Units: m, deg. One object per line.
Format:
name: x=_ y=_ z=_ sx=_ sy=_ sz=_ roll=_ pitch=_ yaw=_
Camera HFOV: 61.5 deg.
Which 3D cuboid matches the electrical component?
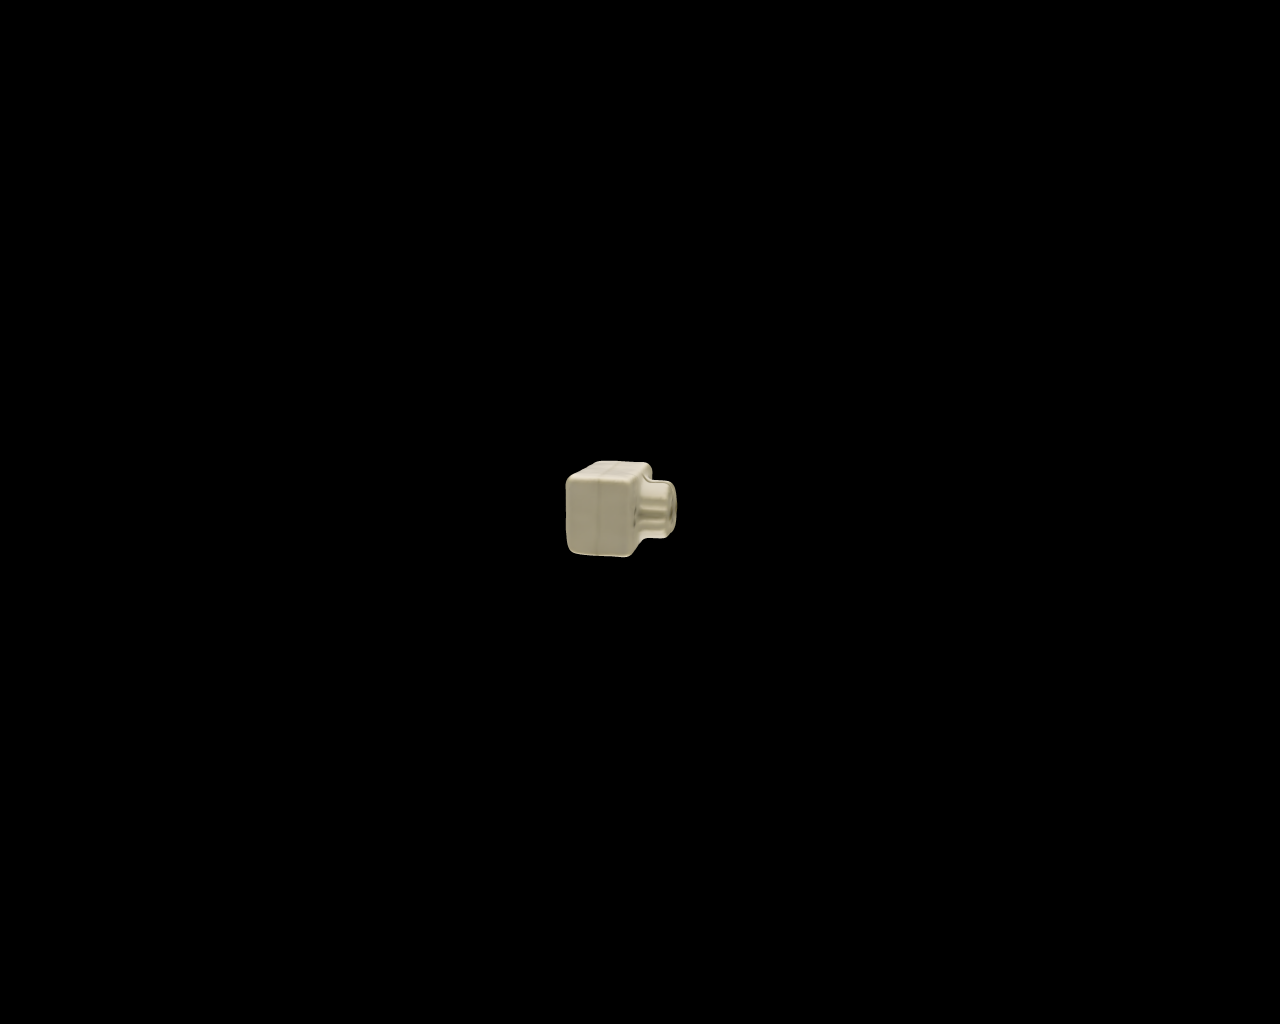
electrical component: x=0.001 y=-0.003 z=0.650 sx=0.077 sy=0.047 sz=0.066 roll=2 pitch=12 yaw=11
